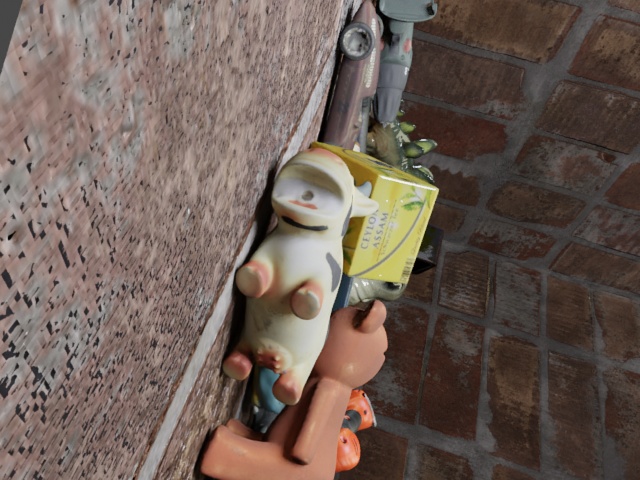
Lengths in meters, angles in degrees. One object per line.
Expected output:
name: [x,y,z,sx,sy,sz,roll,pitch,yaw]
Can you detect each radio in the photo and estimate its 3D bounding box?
radio: [0.099,-0.006,0.994,0.131,0.230,0.073,113,-5,-75]

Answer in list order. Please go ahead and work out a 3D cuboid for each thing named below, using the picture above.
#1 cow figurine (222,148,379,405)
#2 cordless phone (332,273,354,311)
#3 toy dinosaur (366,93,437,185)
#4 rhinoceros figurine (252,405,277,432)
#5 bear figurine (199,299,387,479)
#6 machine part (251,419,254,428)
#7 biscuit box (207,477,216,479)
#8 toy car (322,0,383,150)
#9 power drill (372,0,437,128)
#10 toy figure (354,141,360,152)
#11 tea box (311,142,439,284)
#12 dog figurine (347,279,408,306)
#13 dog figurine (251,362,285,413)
cow figurine: [-0.013,0.019,0.432,0.127,0.086,0.194,-58,163,-56]
cordless phone: [-0.015,0.057,0.655,0.184,0.089,0.146,-82,-173,-80]
toy dinosaur: [0.123,-0.122,1.075,0.470,0.199,0.105,99,12,-58]
rhinoceros figurine: [-0.096,0.326,0.788,0.190,0.073,0.112,-67,163,-48]
bear figurine: [-0.015,0.140,0.516,0.120,0.132,0.196,92,17,-78]
machine part: [-0.096,0.372,0.913,0.079,0.079,0.243,98,10,-70]
biscuit box: [-0.102,0.311,0.618,0.063,0.059,0.202,-72,177,-52]
toy car: [0.036,-0.170,0.625,0.089,0.053,0.202,-63,170,-58]
power drill: [0.114,-0.298,0.770,0.207,0.086,0.232,45,51,-82]
toy figure: [0.022,-0.092,0.733,0.064,0.058,0.154,136,-28,-68]
tea box: [0.036,-0.034,0.542,0.170,0.068,0.098,-138,-120,-63]
dog figurine: [0.049,0.097,0.975,0.172,0.191,0.121,105,3,-50]
dog figurine: [-0.015,0.112,0.733,0.191,0.109,0.219,18,85,-84]
